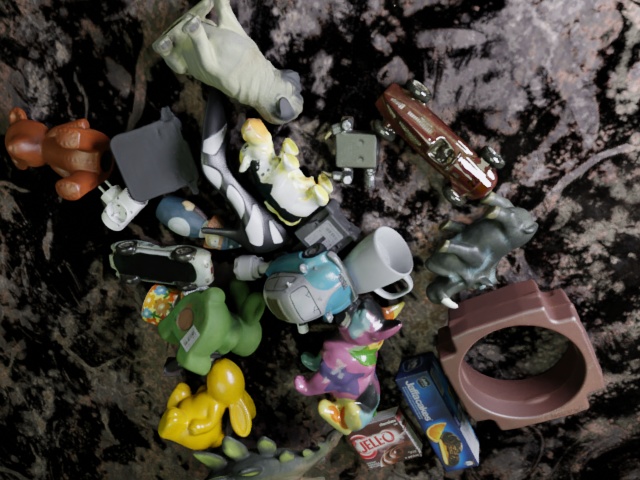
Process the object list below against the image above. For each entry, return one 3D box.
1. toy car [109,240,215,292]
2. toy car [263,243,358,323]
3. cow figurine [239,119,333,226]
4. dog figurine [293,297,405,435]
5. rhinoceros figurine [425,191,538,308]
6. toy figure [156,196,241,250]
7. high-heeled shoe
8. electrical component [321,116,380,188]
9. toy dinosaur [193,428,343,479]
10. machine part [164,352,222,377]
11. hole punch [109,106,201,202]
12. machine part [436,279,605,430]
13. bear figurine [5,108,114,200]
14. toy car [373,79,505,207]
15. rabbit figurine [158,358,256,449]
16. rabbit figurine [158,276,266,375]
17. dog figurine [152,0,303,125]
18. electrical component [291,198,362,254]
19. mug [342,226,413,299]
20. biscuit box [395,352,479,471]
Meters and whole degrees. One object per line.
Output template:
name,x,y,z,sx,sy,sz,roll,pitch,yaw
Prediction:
toy car,-0.281,0.043,0.946,0.202,0.056,0.073,5,113,17
toy car,-0.033,0.074,0.815,0.162,0.103,0.109,-4,120,43
cow figurine,-0.068,-0.098,0.796,0.098,0.068,0.167,-36,112,27
dog figurine,0.070,0.194,0.875,0.191,0.108,0.219,46,115,-4
rhinoceros figurine,0.222,0.019,0.777,0.112,0.073,0.190,37,116,-13
toy figure,-0.196,-0.022,0.893,0.154,0.058,0.064,26,161,5
high-heeled shoe,-0.112,-0.101,0.834,0.145,0.086,0.248,1,101,-13
electrical component,0.046,-0.126,0.778,0.078,0.045,0.102,11,115,14
toy dinosaur,-0.153,0.453,1.013,0.471,0.105,0.198,-36,125,19
machine part,-0.240,0.220,0.985,0.139,0.084,0.039,-29,70,43
hole punch,-0.259,-0.126,0.858,0.116,0.092,0.142,-21,97,-10
machine part,0.290,0.170,0.793,0.201,0.087,0.200,-24,111,19
bear figurine,-0.447,-0.148,0.878,0.196,0.132,0.120,14,108,5
toy car,0.160,-0.132,0.739,0.202,0.053,0.089,42,121,-5
rabbit figurine,-0.196,0.306,1.003,0.162,0.122,0.173,32,99,-1
rabbit figurine,-0.162,0.139,0.914,0.121,0.170,0.159,31,91,38
dog figurine,-0.129,-0.237,0.768,0.173,0.121,0.190,18,153,54
electrical component,-0.002,-0.003,0.845,0.119,0.048,0.074,-35,99,25
mug,0.085,0.046,0.827,0.109,0.081,0.107,47,130,-14
biscuit box,0.198,0.287,0.899,0.063,0.059,0.202,-23,104,24
